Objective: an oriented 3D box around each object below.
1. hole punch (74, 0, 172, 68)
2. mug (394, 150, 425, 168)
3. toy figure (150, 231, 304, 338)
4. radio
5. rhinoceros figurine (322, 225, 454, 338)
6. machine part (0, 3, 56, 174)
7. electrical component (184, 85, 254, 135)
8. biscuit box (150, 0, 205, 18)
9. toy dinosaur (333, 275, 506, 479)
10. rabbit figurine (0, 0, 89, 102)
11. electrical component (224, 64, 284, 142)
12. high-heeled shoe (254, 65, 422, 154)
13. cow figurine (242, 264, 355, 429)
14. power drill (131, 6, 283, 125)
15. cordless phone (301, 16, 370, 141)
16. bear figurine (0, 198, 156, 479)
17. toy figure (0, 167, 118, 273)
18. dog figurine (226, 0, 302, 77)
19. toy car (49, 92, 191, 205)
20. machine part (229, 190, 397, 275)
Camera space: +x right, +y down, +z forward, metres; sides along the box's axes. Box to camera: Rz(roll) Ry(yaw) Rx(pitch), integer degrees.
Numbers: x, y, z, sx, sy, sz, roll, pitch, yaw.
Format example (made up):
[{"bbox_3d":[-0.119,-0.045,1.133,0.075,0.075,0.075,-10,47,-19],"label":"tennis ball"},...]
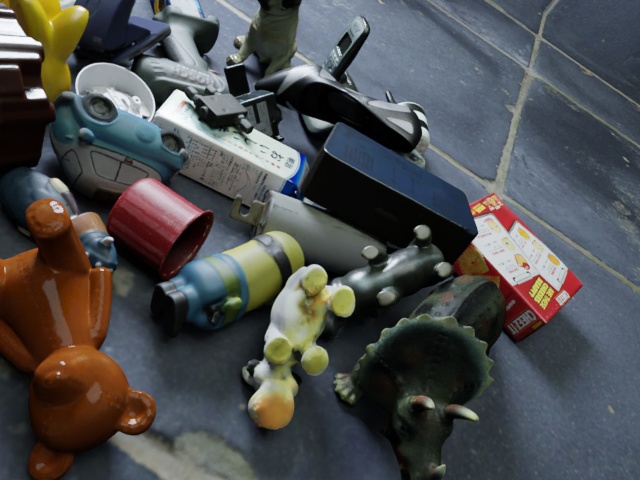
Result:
[{"bbox_3d":[-0.290,-0.304,0.745,0.142,0.092,0.116,27,64,30],"label":"hole punch"},{"bbox_3d":[0.108,-0.095,0.844,0.109,0.107,0.081,-16,60,-44],"label":"mug"},{"bbox_3d":[-0.093,0.046,0.596,0.180,0.089,0.082,-16,69,-44],"label":"toy figure"},{"bbox_3d":[0.095,-0.063,0.731,0.229,0.073,0.131,28,30,-10],"label":"radio"},{"bbox_3d":[0.068,0.052,0.653,0.190,0.112,0.073,-25,77,-12],"label":"rhinoceros figurine"},{"bbox_3d":[-0.346,-0.159,0.568,0.056,0.179,0.179,-19,64,-46],"label":"machine part"},{"bbox_3d":[-0.131,-0.170,0.708,0.094,0.021,0.063,46,38,15],"label":"electrical component"},{"bbox_3d":[-0.260,-0.427,0.949,0.059,0.062,0.203,-1,52,-32],"label":"biscuit box"},{"bbox_3d":[0.152,0.108,0.620,0.131,0.192,0.405,45,44,8],"label":"toy dinosaur"},{"bbox_3d":[-0.351,-0.240,0.672,0.122,0.162,0.173,-2,70,-49],"label":"rabbit figurine"},{"bbox_3d":[-0.102,-0.192,0.780,0.075,0.119,0.048,-22,31,-26],"label":"electrical component"},{"bbox_3d":[0.027,-0.185,0.807,0.249,0.086,0.145,0,51,-7],"label":"high-heeled shoe"},{"bbox_3d":[-0.035,0.110,0.570,0.068,0.098,0.167,31,78,-18],"label":"cow figurine"},{"bbox_3d":[-0.182,-0.267,0.849,0.232,0.086,0.207,4,56,-30],"label":"power drill"},{"bbox_3d":[0.043,-0.268,0.905,0.088,0.184,0.147,10,47,-31],"label":"cordless phone"},{"bbox_3d":[-0.228,0.085,0.452,0.120,0.131,0.196,-24,59,-12],"label":"bear figurine"},{"bbox_3d":[-0.266,-0.016,0.562,0.154,0.064,0.058,39,33,6],"label":"toy figure"},{"bbox_3d":[-0.070,-0.390,0.943,0.121,0.190,0.172,21,42,-15],"label":"dog figurine"},{"bbox_3d":[-0.243,-0.093,0.632,0.161,0.109,0.103,23,65,-29],"label":"toy car"},{"bbox_3d":[-0.001,-0.002,0.710,0.243,0.079,0.079,18,44,-19],"label":"machine part"}]
